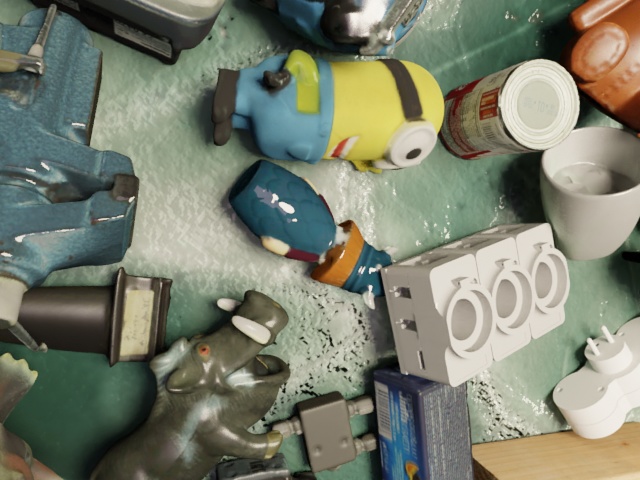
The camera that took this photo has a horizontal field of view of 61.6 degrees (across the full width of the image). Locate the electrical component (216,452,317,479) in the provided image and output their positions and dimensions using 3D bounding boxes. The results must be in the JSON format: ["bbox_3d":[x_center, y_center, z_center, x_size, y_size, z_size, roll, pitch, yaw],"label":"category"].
[{"bbox_3d":[-0.049,0.247,0.438,0.115,0.058,0.134,-3,96,-17],"label":"electrical component"}]

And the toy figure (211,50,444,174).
[{"bbox_3d":[0.009,-0.101,0.413,0.180,0.082,0.089,5,96,-13],"label":"toy figure"}]

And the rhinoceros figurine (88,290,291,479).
[{"bbox_3d":[-0.088,0.124,0.403,0.112,0.073,0.190,41,86,-21],"label":"rhinoceros figurine"}]

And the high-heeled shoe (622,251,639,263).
[{"bbox_3d":[0.392,0.071,0.492,0.248,0.145,0.086,34,87,-13],"label":"high-heeled shoe"}]

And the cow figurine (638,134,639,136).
[{"bbox_3d":[0.338,-0.040,0.505,0.167,0.098,0.068,25,54,-10],"label":"cow figurine"}]

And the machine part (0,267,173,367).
[{"bbox_3d":[-0.182,0.058,0.399,0.139,0.039,0.084,2,102,-17],"label":"machine part"}]

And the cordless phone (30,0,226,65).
[{"bbox_3d":[-0.120,-0.232,0.369,0.146,0.089,0.184,20,85,-15],"label":"cordless phone"}]

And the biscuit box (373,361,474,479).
[{"bbox_3d":[0.093,0.205,0.461,0.063,0.059,0.202,-10,98,-35],"label":"biscuit box"}]

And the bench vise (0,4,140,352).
[{"bbox_3d":[-0.231,-0.055,0.314,0.240,0.129,0.223,7,72,-19],"label":"bench vise"}]

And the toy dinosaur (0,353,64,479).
[{"bbox_3d":[-0.348,0.123,0.317,0.405,0.131,0.191,-6,131,1],"label":"toy dinosaur"}]

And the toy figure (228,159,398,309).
[{"bbox_3d":[0.000,-0.003,0.431,0.154,0.058,0.064,38,92,-19],"label":"toy figure"}]

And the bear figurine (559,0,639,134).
[{"bbox_3d":[0.288,-0.184,0.415,0.120,0.132,0.196,39,113,-6],"label":"bear figurine"}]

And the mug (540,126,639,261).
[{"bbox_3d":[0.242,-0.035,0.460,0.110,0.081,0.107,-14,140,5],"label":"mug"}]

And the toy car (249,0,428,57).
[{"bbox_3d":[0.025,-0.189,0.391,0.103,0.162,0.109,11,117,-55],"label":"toy car"}]

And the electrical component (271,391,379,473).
[{"bbox_3d":[0.006,0.167,0.463,0.094,0.021,0.063,-12,98,-14],"label":"electrical component"}]
